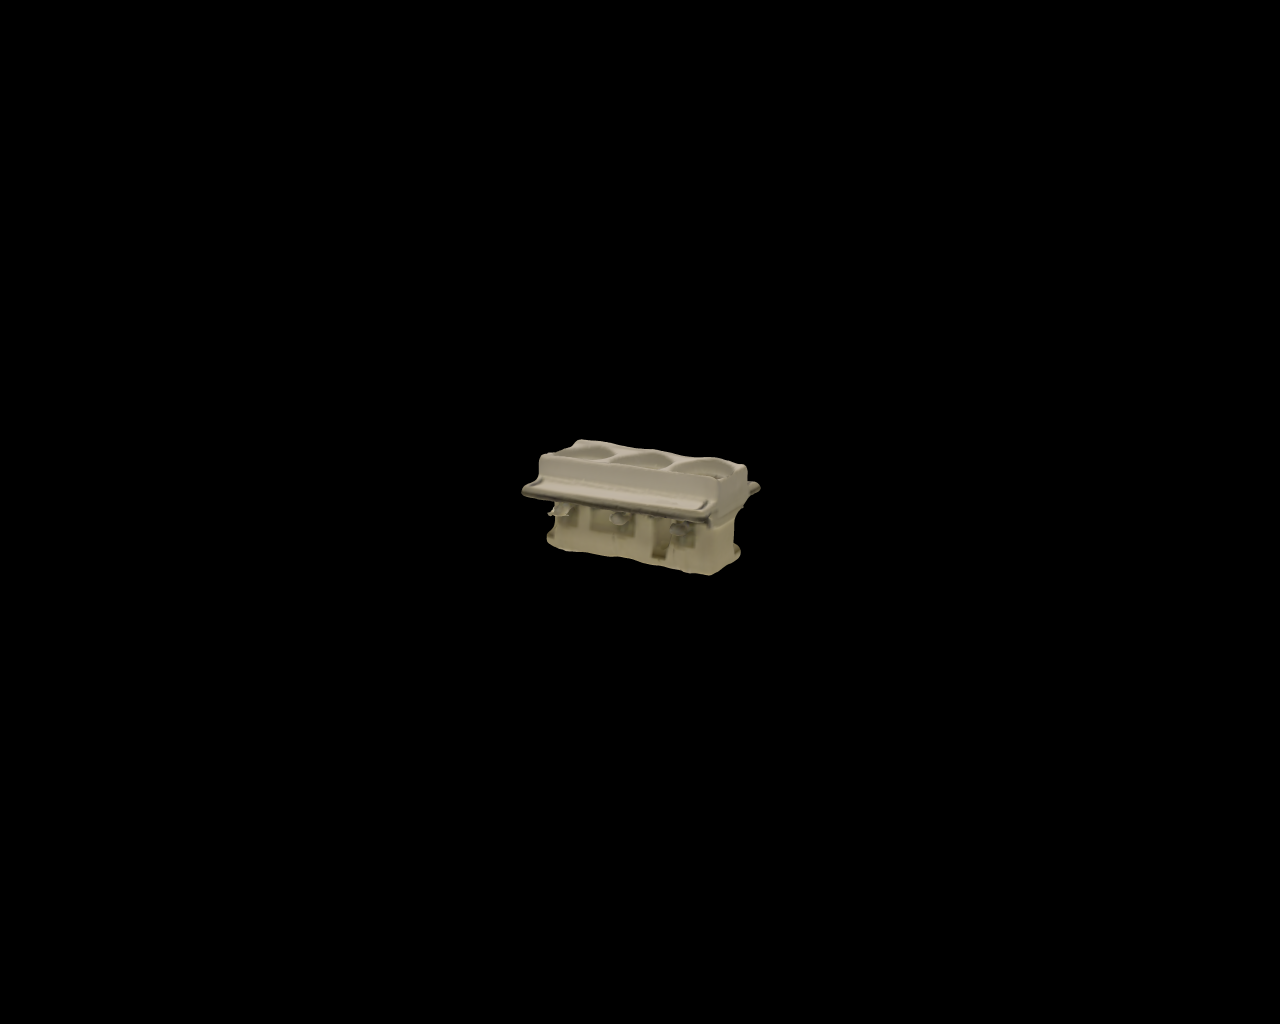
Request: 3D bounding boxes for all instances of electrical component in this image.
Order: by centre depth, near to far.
[{"bbox_3d":[0.001,-0.003,0.650,0.121,0.063,0.079,9,19,29],"label":"electrical component"}]
